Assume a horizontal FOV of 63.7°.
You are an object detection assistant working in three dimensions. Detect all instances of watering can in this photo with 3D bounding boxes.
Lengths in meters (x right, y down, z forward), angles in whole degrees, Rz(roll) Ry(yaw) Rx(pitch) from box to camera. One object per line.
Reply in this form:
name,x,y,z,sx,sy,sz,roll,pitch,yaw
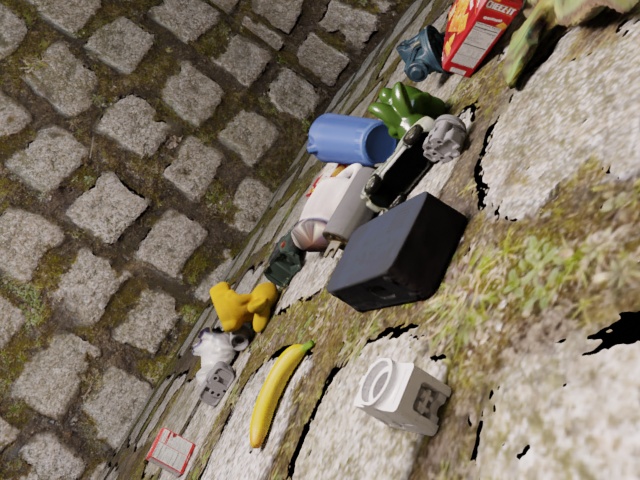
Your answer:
watering can,0.004,-0.064,1.269,0.343,0.103,0.229,-35,24,59

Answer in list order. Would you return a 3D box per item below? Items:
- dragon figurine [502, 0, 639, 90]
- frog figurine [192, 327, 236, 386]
dragon figurine,0.342,-0.318,0.735,0.237,0.122,0.420,111,-177,-47
frog figurine,-0.278,0.333,1.388,0.136,0.121,0.163,-44,51,20
